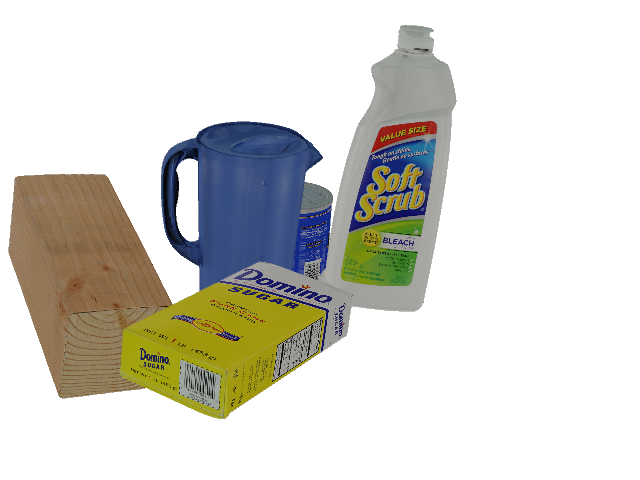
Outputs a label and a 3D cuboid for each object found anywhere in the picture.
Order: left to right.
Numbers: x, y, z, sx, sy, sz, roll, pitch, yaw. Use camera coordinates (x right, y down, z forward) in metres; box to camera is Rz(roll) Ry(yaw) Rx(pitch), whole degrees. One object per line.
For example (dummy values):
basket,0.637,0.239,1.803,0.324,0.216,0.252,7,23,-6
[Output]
wood block,-0.208,0.033,0.945,0.090,0.091,0.206,-3,36,-28
pitcher,-0.098,-0.014,1.284,0.149,0.243,0.144,19,27,28
sugar box,-0.058,0.068,0.804,0.093,0.048,0.175,19,27,25
coffee can,-0.038,0.000,1.499,0.103,0.140,0.103,3,25,-2
bleach bottle,0.061,-0.065,0.950,0.102,0.251,0.068,7,20,2
